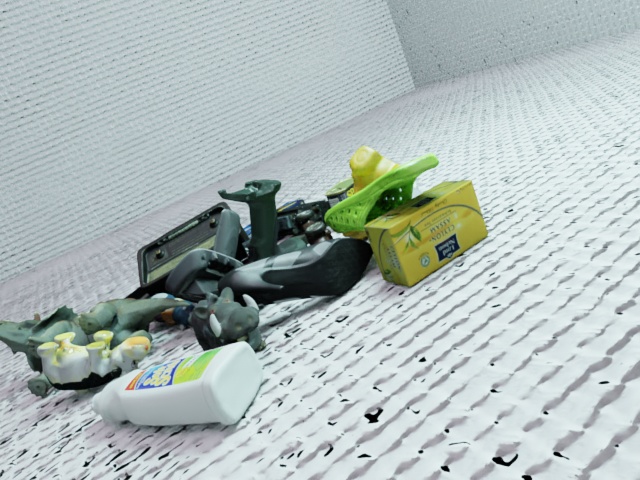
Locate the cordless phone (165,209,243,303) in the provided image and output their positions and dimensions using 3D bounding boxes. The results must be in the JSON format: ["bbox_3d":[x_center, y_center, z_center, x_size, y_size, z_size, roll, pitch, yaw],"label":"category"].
[{"bbox_3d":[-0.189,0.023,0.955,0.089,0.184,0.146,-4,-18,30],"label":"cordless phone"}]

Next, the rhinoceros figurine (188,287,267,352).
[{"bbox_3d":[-0.129,0.117,0.748,0.073,0.112,0.190,-28,8,-25],"label":"rhinoceros figurine"}]

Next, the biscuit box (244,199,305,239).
[{"bbox_3d":[-0.116,-0.030,1.299,0.203,0.059,0.063,-34,20,-34],"label":"biscuit box"}]

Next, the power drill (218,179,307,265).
[{"bbox_3d":[-0.110,0.010,0.905,0.086,0.207,0.232,1,20,40],"label":"power drill"}]

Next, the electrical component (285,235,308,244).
[{"bbox_3d":[-0.059,0.009,1.161,0.063,0.021,0.094,-12,17,33],"label":"electrical component"}]

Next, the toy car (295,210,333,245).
[{"bbox_3d":[-0.002,-0.003,1.005,0.053,0.089,0.202,-26,15,-2],"label":"toy car"}]

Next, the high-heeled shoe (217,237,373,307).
[{"bbox_3d":[-0.037,0.049,0.854,0.249,0.086,0.145,-17,10,-42],"label":"high-heeled shoe"}]

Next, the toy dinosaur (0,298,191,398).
[{"bbox_3d":[-0.401,0.162,0.979,0.405,0.131,0.192,-15,17,3],"label":"toy dinosaur"}]

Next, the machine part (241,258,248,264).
[{"bbox_3d":[-0.150,0.048,1.136,0.139,0.039,0.084,-31,9,-21],"label":"machine part"}]

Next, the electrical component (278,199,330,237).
[{"bbox_3d":[-0.044,-0.050,1.230,0.115,0.058,0.134,-11,8,43],"label":"electrical component"}]

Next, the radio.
[{"bbox_3d":[-0.262,0.023,1.116,0.230,0.073,0.131,-29,44,-2],"label":"radio"}]

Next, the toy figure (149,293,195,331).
[{"bbox_3d":[-0.276,0.132,1.003,0.155,0.057,0.064,-2,65,48],"label":"toy figure"}]

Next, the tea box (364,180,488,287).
[{"bbox_3d":[0.161,-0.014,0.803,0.170,0.098,0.068,-31,17,-24],"label":"tea box"}]

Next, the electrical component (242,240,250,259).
[{"bbox_3d":[-0.118,0.031,1.055,0.048,0.074,0.119,-25,27,-9],"label":"electrical component"}]

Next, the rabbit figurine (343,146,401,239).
[{"bbox_3d":[0.091,-0.078,1.049,0.173,0.122,0.162,-63,-3,-2],"label":"rabbit figurine"}]

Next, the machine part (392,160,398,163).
[{"bbox_3d":[0.165,-0.132,1.217,0.079,0.079,0.243,-20,17,8],"label":"machine part"}]

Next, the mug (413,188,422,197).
[{"bbox_3d":[0.149,-0.036,0.926,0.110,0.080,0.107,-19,25,-3],"label":"mug"}]

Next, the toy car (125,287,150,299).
[{"bbox_3d":[-0.383,0.130,1.152,0.074,0.056,0.202,-5,23,30],"label":"toy car"}]

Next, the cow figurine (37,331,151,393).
[{"bbox_3d":[-0.348,0.197,0.847,0.167,0.098,0.068,-1,13,6],"label":"cow figurine"}]
